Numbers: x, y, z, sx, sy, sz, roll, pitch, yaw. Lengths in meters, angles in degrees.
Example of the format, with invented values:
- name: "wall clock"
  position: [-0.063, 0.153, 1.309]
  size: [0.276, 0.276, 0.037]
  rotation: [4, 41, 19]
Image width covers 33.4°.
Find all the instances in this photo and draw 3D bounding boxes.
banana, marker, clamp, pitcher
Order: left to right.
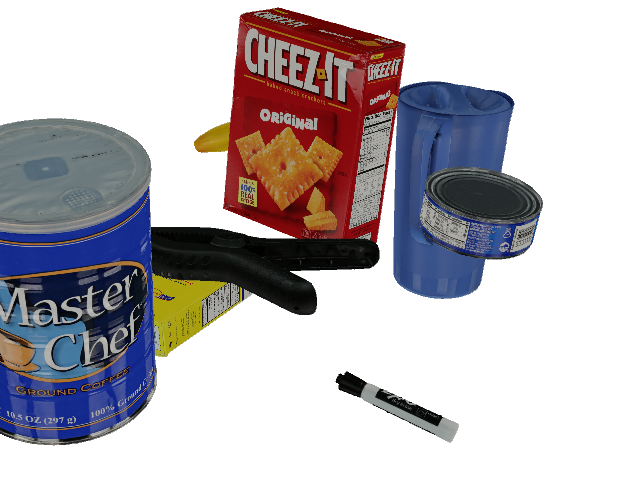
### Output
- name: "clamp"
  position: [-0.069, 0.016, 0.841]
  size: [0.210, 0.036, 0.164]
  rotation: [7, 13, 12]
- name: "banana"
  position: [-0.055, -0.127, 1.307]
  size: [0.198, 0.037, 0.069]
  rotation: [7, 39, 17]
- name: "marker"
  position: [0.069, 0.152, 0.986]
  size: [0.121, 0.020, 0.020]
  rotation: [24, 7, 17]
- name: "pitcher"
  position: [0.143, -0.055, 1.248]
  size: [0.149, 0.243, 0.145]
  rotation: [-7, 26, -20]

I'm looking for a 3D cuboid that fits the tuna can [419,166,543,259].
- name: "tuna can"
  position: [0.116, -0.020, 0.777]
  size: [0.086, 0.034, 0.086]
  rotation: [6, 29, -4]

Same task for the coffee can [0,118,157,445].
- name: "coffee can"
  position: [-0.139, 0.021, 0.561]
  size: [0.103, 0.140, 0.103]
  rotation: [3, 34, -2]

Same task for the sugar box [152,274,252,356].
- name: "sugar box"
  position: [-0.143, 0.052, 1.097]
  size: [0.093, 0.048, 0.175]
  rotation: [16, 32, 26]

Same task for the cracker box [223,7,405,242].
- name: "cracker box"
  position: [-0.013, -0.110, 1.080]
  size: [0.164, 0.214, 0.071]
  rotation: [23, 29, 31]
